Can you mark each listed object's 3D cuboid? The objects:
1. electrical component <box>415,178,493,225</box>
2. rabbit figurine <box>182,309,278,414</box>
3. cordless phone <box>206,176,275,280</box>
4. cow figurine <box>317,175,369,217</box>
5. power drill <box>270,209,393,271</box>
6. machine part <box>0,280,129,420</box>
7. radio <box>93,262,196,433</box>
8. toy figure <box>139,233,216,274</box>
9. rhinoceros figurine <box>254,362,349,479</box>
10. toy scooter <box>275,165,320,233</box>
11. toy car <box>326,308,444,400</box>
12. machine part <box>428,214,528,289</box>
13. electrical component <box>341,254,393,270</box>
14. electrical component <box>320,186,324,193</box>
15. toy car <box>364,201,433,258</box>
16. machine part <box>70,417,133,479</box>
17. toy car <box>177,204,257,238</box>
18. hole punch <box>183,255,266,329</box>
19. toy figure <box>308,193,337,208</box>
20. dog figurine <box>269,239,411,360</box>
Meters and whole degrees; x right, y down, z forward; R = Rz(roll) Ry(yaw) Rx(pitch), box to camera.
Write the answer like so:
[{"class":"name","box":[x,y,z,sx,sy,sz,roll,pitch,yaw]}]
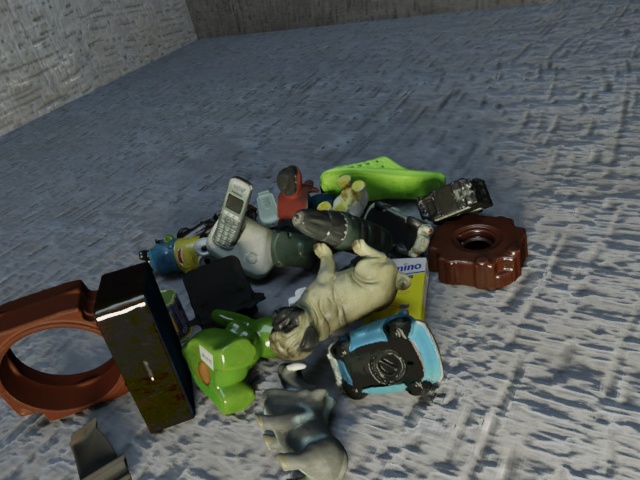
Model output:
[{"class":"electrical component","box":[0.263,-0.073,1.035,0.115,0.058,0.134,-21,-11,30]},{"class":"rabbit figurine","box":[-0.117,0.174,0.846,0.170,0.121,0.159,-17,20,-39]},{"class":"cordless phone","box":[-0.132,-0.027,1.037,0.147,0.184,0.089,28,37,10]},{"class":"cow figurine","box":[0.043,-0.045,1.125,0.068,0.098,0.167,20,64,34]},{"class":"power drill","box":[-0.002,-0.003,0.951,0.232,0.086,0.207,10,-23,-37]},{"class":"machine part","box":[-0.397,0.176,0.836,0.201,0.201,0.087,-19,34,-8]},{"class":"radio","box":[-0.253,0.154,0.791,0.073,0.229,0.131,-16,29,-10]},{"class":"toy figure","box":[-0.286,0.027,1.137,0.180,0.082,0.089,-9,34,13]},{"class":"rhinoceros figurine","box":[-0.026,0.239,0.715,0.112,0.073,0.190,-22,33,-10]},{"class":"toy scooter","box":[-0.043,-0.067,1.122,0.075,0.183,0.135,4,15,19]},{"class":"toy car","box":[0.098,0.162,0.773,0.162,0.109,0.103,-20,4,23]},{"class":"machine part","box":[0.280,0.015,0.957,0.179,0.055,0.179,-10,31,6]},{"class":"electrical component","box":[0.090,0.047,1.013,0.094,0.021,0.063,-31,35,-23]},{"class":"electrical component","box":[0.044,-0.121,1.268,0.102,0.045,0.078,-10,31,6]},{"class":"toy car","box":[0.146,-0.021,1.033,0.056,0.073,0.202,19,9,-31]},{"class":"machine part","box":[-0.314,0.311,0.751,0.084,0.039,0.139,-33,38,-18]},{"class":"toy car","box":[-0.238,-0.037,1.245,0.202,0.053,0.089,-34,34,-26]},{"class":"hole punch","box":[-0.179,0.107,0.984,0.142,0.092,0.116,-19,62,-13]},{"class":"toy figure","box":[-0.024,-0.076,1.216,0.155,0.057,0.064,6,31,37]},{"class":"dog figurine","box":[0.030,0.104,0.793,0.172,0.121,0.190,-7,38,31]}]
